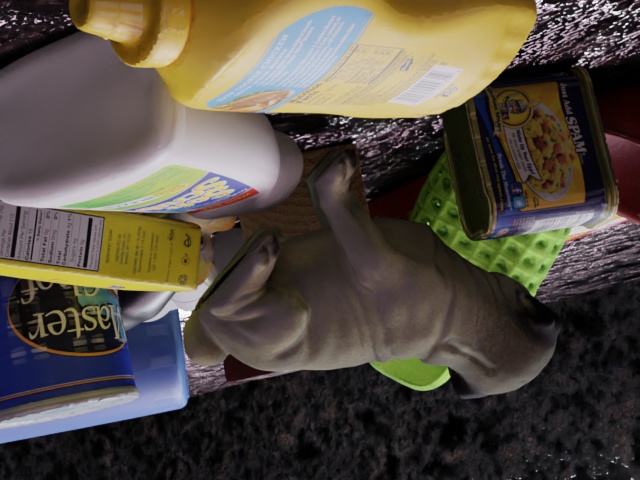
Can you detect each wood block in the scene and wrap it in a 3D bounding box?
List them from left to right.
[{"bbox_3d":[-0.006,0.001,0.824,0.090,0.091,0.206,-12,171,0],"label":"wood block"}]

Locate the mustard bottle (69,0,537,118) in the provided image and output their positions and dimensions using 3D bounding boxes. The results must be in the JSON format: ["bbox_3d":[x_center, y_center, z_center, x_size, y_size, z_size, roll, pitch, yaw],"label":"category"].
[{"bbox_3d":[-0.009,-0.086,0.423,0.191,0.058,0.096,-5,162,-40],"label":"mustard bottle"}]

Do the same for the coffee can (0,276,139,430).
[{"bbox_3d":[-0.183,0.046,0.705,0.103,0.140,0.103,-12,170,-2],"label":"coffee can"}]

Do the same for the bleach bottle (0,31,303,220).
[{"bbox_3d":[-0.065,-0.048,0.565,0.103,0.068,0.250,-17,172,19],"label":"bleach bottle"}]

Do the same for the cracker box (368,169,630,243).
[{"bbox_3d":[0.170,-0.031,0.925,0.213,0.072,0.164,-8,171,-32],"label":"cracker box"}]

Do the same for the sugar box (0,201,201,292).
[{"bbox_3d":[-0.165,0.000,0.604,0.175,0.048,0.094,7,175,-34],"label":"sugar box"}]

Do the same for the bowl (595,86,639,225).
[{"bbox_3d":[0.231,-0.061,0.748,0.162,0.055,0.162,28,171,5],"label":"bowl"}]

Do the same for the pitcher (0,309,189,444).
[{"bbox_3d":[-0.251,0.124,1.024,0.242,0.149,0.145,-7,127,-8],"label":"pitcher"}]

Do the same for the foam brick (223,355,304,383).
[{"bbox_3d":[-0.027,0.070,0.765,0.078,0.051,0.052,-17,168,36],"label":"foam brick"}]

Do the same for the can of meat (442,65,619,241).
[{"bbox_3d":[0.128,-0.053,0.665,0.083,0.102,0.057,-8,169,-13],"label":"can of meat"}]
